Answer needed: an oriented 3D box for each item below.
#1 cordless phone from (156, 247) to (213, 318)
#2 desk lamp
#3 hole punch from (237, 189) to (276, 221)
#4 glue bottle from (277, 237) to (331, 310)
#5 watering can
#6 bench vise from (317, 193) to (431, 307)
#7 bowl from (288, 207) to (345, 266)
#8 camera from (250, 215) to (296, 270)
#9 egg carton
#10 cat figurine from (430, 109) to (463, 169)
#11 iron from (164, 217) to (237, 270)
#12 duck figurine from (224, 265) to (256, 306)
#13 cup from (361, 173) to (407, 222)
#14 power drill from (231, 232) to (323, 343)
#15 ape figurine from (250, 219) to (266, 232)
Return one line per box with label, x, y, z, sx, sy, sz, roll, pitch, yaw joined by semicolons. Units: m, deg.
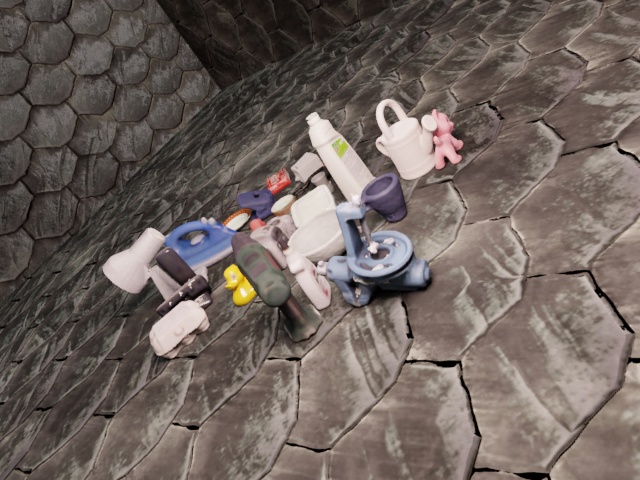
cordless phone;-0.376;0.117;1.461;0.148;0.185;0.094;-42;27;-12
desk lamp;-0.451;0.083;1.576;0.203;0.214;0.117;-36;26;0
hole punch;-0.188;-0.115;1.727;0.101;0.091;0.108;-33;26;5
glue bottle;-0.035;0.060;1.158;0.037;0.173;0.078;-30;27;13
watering can;0.202;-0.251;1.363;0.172;0.194;0.101;-21;30;28
bench vise;0.067;0.026;1.037;0.207;0.220;0.121;-25;28;21
bowl;0.012;0.005;1.305;0.167;0.075;0.167;-28;27;16
camera;-0.136;0.008;1.448;0.136;0.101;0.143;-18;31;32
egg carton;-0.342;0.216;1.387;0.150;0.069;0.107;-41;27;-11
cat figurine;0.283;-0.248;1.348;0.067;0.118;0.128;-21;30;28
iron;-0.351;-0.003;1.679;0.257;0.142;0.118;-24;28;22
duck figurine;-0.194;0.097;1.389;0.077;0.086;0.104;-18;31;32
cup;0.141;-0.077;1.263;0.118;0.095;0.091;-39;26;-5
power drill;-0.089;0.094;1.126;0.075;0.209;0.229;-39;26;-5
ape figurine;-0.149;-0.018;1.519;0.077;0.092;0.076;-11;35;40
